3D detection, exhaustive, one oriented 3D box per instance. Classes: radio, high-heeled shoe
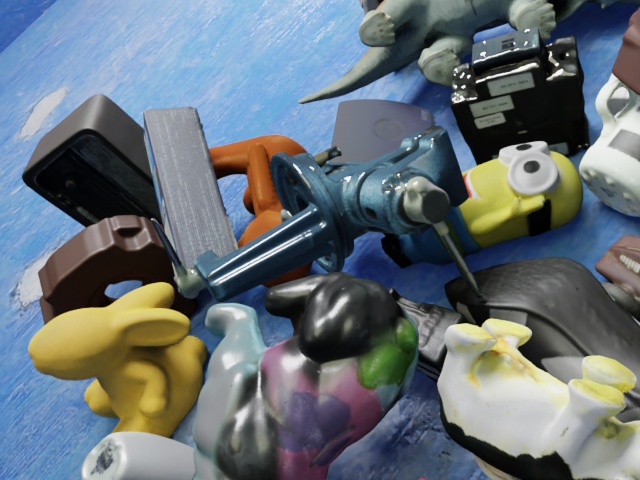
[{"bbox_3d":[-0.236,-0.057,0.672,0.131,0.229,0.073,-24,42,21],"label":"radio"},{"bbox_3d":[0.192,0.096,0.403,0.086,0.145,0.249,-26,11,-17],"label":"high-heeled shoe"}]

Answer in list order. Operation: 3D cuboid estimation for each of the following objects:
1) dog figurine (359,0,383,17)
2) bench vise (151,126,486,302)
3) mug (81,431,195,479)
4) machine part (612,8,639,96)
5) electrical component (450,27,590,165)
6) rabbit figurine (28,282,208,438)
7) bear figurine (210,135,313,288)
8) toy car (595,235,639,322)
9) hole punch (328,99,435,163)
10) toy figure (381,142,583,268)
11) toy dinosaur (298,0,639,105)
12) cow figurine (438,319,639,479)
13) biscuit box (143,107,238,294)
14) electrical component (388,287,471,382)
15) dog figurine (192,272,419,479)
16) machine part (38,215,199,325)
[{"bbox_3d":[0.094,-0.356,0.736,0.121,0.172,0.191,-19,54,6],"label":"dog figurine"},{"bbox_3d":[-0.005,-0.011,0.448,0.241,0.128,0.224,-28,29,-14],"label":"bench vise"},{"bbox_3d":[-0.157,0.225,0.481,0.081,0.107,0.110,-40,42,2],"label":"mug"},{"bbox_3d":[0.340,-0.127,0.376,0.201,0.087,0.202,-5,45,-15],"label":"machine part"},{"bbox_3d":[0.191,-0.133,0.514,0.115,0.134,0.058,-8,54,26],"label":"electrical component"},{"bbox_3d":[-0.199,0.123,0.545,0.162,0.173,0.122,-45,40,1],"label":"rabbit figurine"},{"bbox_3d":[-0.064,-0.021,0.613,0.132,0.120,0.196,-15,55,29],"label":"bear figurine"},{"bbox_3d":[0.286,0.052,0.364,0.089,0.053,0.202,-45,45,-1],"label":"toy car"},{"bbox_3d":[0.072,-0.101,0.603,0.116,0.092,0.142,-9,48,24],"label":"hole punch"},{"bbox_3d":[0.146,-0.028,0.500,0.180,0.089,0.082,-27,62,26],"label":"toy figure"},{"bbox_3d":[0.169,-0.264,0.613,0.405,0.131,0.192,-12,21,24],"label":"toy dinosaur"},{"bbox_3d":[0.147,0.117,0.315,0.168,0.068,0.098,24,108,43],"label":"cow figurine"},{"bbox_3d":[-0.143,-0.047,0.583,0.063,0.059,0.202,-10,71,-23],"label":"biscuit box"},{"bbox_3d":[0.104,0.090,0.438,0.119,0.074,0.048,16,66,45],"label":"electrical component"},{"bbox_3d":[-0.022,0.141,0.345,0.192,0.108,0.219,-18,40,19],"label":"dog figurine"},{"bbox_3d":[-0.225,0.059,0.619,0.179,0.179,0.056,-40,45,1],"label":"machine part"}]
